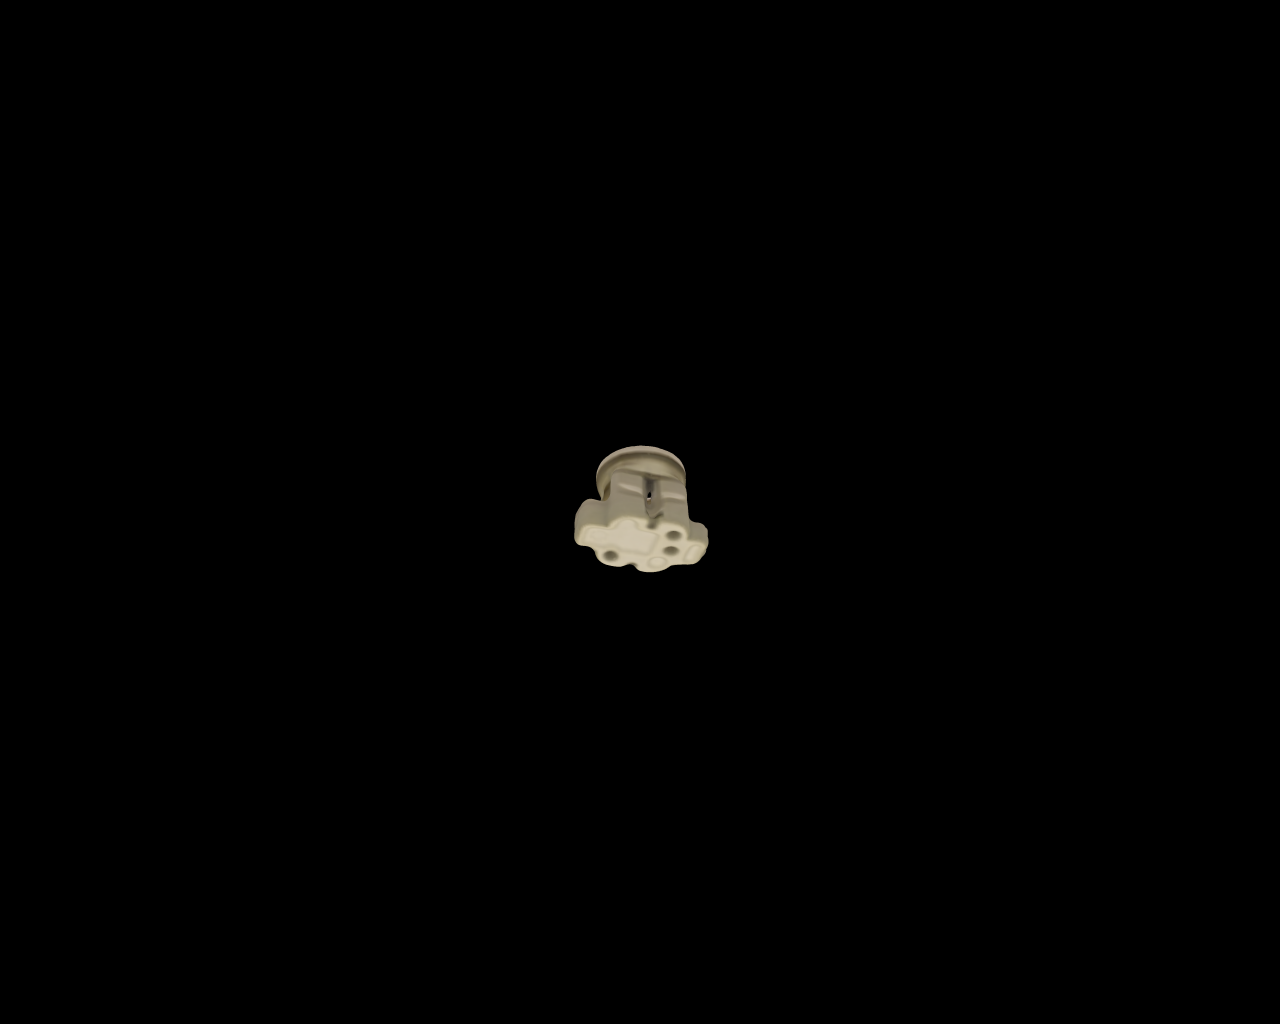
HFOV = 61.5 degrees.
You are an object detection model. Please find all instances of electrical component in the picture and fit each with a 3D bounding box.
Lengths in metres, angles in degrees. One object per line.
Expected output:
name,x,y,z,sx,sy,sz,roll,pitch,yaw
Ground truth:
electrical component,0.001,-0.003,0.650,0.078,0.057,0.058,11,-39,-13
